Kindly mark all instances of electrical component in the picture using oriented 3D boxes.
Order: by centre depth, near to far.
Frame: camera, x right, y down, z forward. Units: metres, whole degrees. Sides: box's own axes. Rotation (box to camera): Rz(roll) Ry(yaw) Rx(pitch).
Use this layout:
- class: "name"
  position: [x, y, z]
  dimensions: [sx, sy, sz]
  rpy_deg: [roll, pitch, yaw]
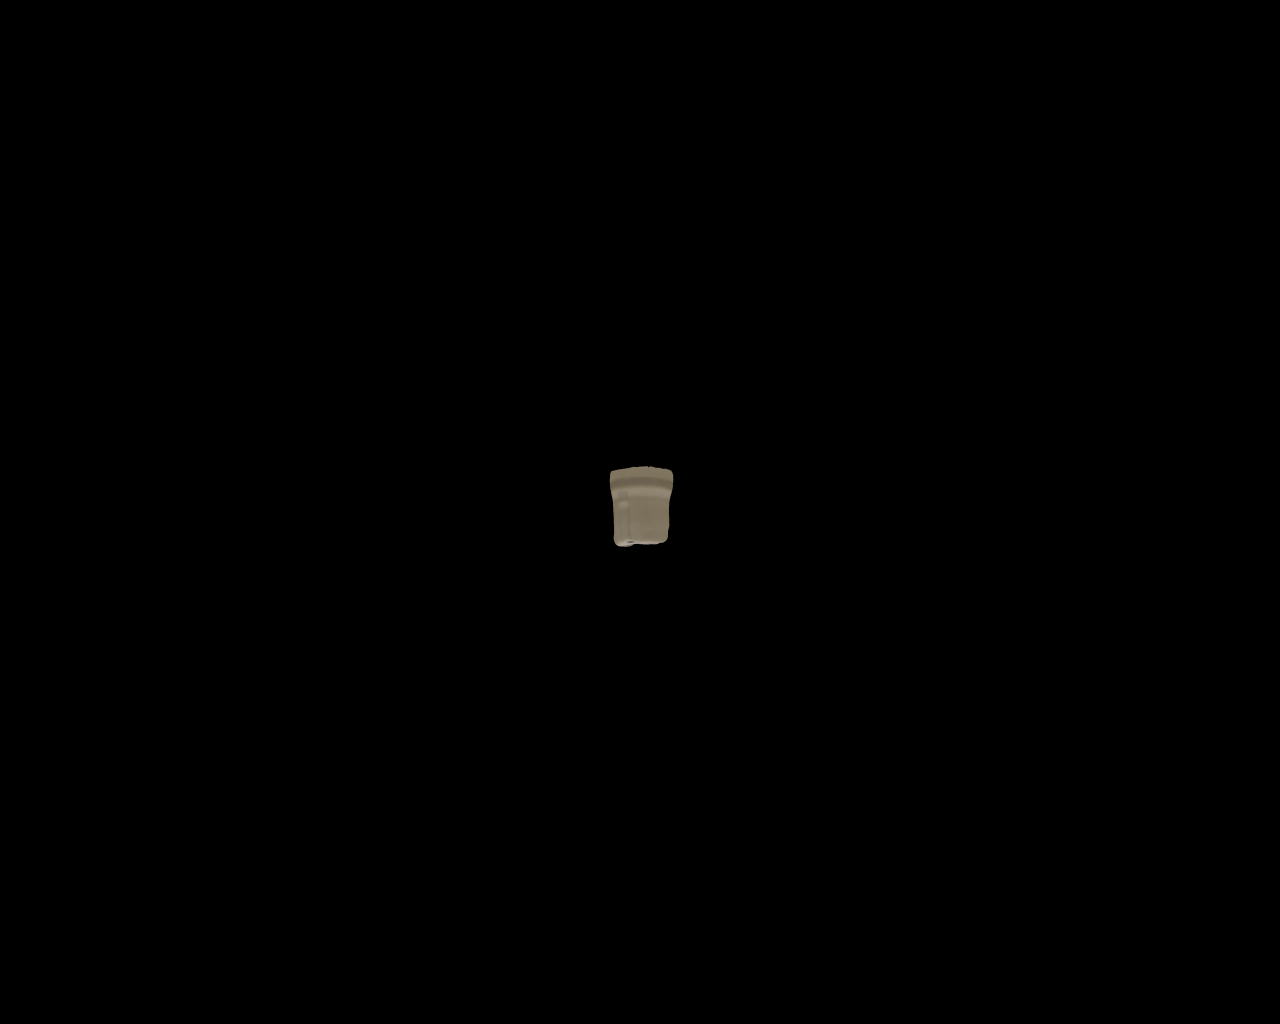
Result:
- class: "electrical component"
  position: [0.001, -0.003, 0.650]
  dimensions: [0.040, 0.046, 0.040]
  rpy_deg: [0, -10, 0]
